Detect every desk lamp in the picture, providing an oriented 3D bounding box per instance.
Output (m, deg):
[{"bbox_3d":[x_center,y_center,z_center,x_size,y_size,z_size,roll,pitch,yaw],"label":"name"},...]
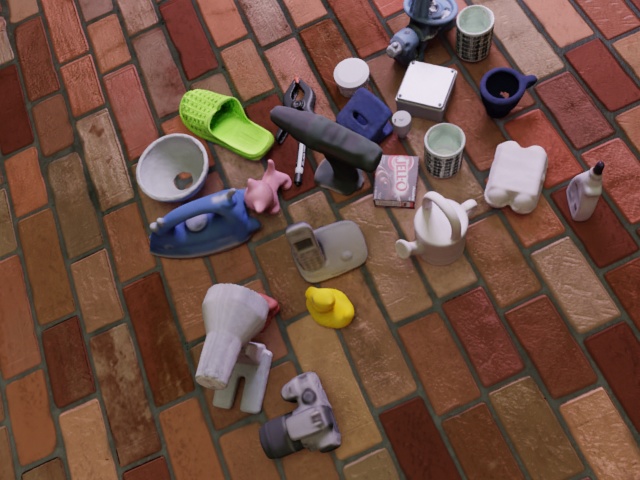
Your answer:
[{"bbox_3d":[-0.156,0.203,1.048,0.117,0.214,0.203,5,71,12],"label":"desk lamp"}]

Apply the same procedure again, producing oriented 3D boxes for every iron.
[{"bbox_3d":[-0.264,-0.037,1.198,0.258,0.142,0.118,-20,67,2],"label":"iron"}]

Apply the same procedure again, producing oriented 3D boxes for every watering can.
[{"bbox_3d":[0.223,-0.021,1.077,0.100,0.194,0.173,30,77,19],"label":"watering can"}]

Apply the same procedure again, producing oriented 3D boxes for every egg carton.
[{"bbox_3d":[0.396,-0.126,1.154,0.107,0.069,0.150,14,73,15],"label":"egg carton"}]

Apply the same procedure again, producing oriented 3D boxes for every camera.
[{"bbox_3d":[-0.046,0.329,1.042,0.137,0.101,0.143,-23,67,1],"label":"camera"}]

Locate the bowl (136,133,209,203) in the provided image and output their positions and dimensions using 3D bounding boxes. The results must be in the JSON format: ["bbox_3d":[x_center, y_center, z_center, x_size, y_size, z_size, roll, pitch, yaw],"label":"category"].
[{"bbox_3d":[-0.320,-0.150,1.287,0.167,0.075,0.167,-3,69,9],"label":"bowl"}]

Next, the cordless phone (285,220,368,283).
[{"bbox_3d":[0.010,0.004,1.110,0.147,0.185,0.094,-24,67,1],"label":"cordless phone"}]

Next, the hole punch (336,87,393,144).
[{"bbox_3d":[0.096,-0.257,1.245,0.101,0.091,0.108,-42,68,-7],"label":"hole punch"}]

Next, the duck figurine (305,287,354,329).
[{"bbox_3d":[0.015,0.125,1.117,0.104,0.086,0.077,29,77,19],"label":"duck figurine"}]

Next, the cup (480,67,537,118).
[{"bbox_3d":[0.393,-0.305,1.208,0.117,0.095,0.091,-16,67,4],"label":"cup"}]

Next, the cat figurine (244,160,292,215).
[{"bbox_3d":[-0.119,-0.109,1.212,0.067,0.118,0.128,16,73,16],"label":"cat figurine"}]

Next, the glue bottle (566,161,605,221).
[{"bbox_3d":[0.501,-0.100,1.069,0.037,0.173,0.078,-5,69,9],"label":"glue bottle"}]

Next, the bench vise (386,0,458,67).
[{"bbox_3d":[0.227,-0.488,1.239,0.121,0.220,0.207,19,74,17],"label":"bench vise"}]

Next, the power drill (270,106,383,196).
[{"bbox_3d":[0.019,-0.177,1.164,0.229,0.209,0.076,21,74,17],"label":"power drill"}]

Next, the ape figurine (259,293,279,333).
[{"bbox_3d":[-0.123,0.135,1.134,0.077,0.092,0.076,-17,67,4],"label":"ape figurine"}]
